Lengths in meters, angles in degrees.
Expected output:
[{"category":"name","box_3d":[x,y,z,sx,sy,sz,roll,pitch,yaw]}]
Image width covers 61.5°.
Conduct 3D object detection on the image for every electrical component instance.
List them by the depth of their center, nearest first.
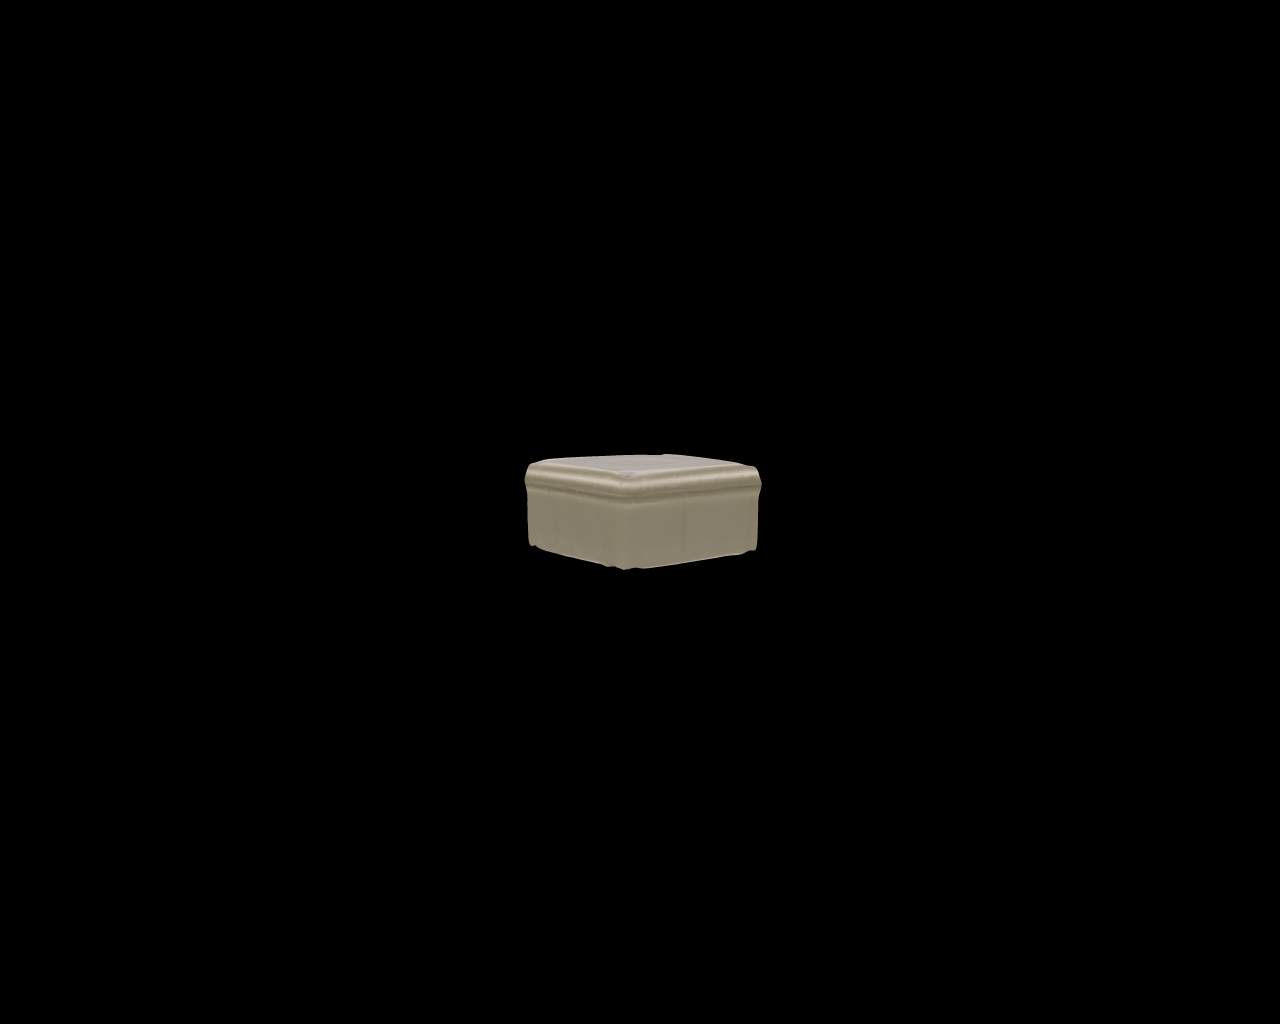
[{"category":"electrical component","box_3d":[0.001,-0.003,0.650,0.109,0.056,0.109,-6,10,-36]}]
